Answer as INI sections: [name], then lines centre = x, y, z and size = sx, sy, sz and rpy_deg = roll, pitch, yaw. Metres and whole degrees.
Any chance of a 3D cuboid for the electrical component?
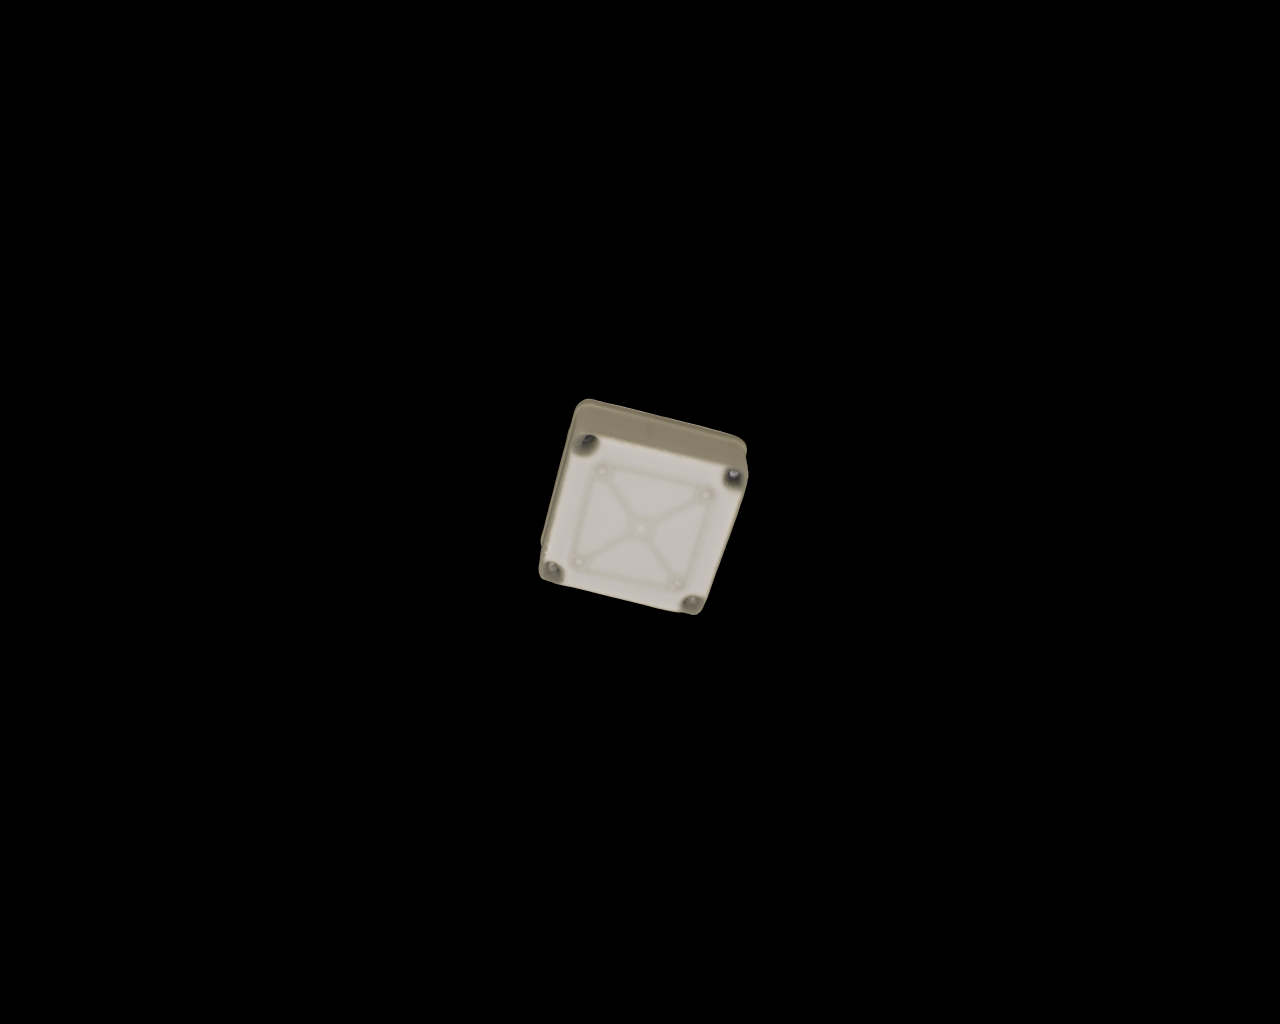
[electrical component]
centre = 0.001, -0.003, 0.650
size = 0.109, 0.108, 0.056
rpy_deg = 14, 26, -7
